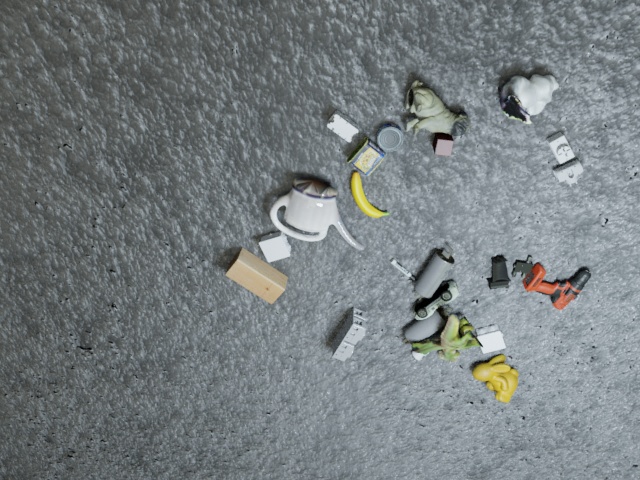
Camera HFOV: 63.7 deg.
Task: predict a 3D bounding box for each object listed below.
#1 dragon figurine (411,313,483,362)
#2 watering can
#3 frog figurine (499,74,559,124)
[{"bbox_3d":[0.453,0.372,1.898,0.241,0.125,0.404,-29,140,18],"label":"dragon figurine"},{"bbox_3d":[0.005,-0.088,1.744,0.347,0.106,0.220,14,118,-2],"label":"watering can"},{"bbox_3d":[0.614,-0.434,1.521,0.137,0.122,0.161,43,78,-9],"label":"frog figurine"}]
